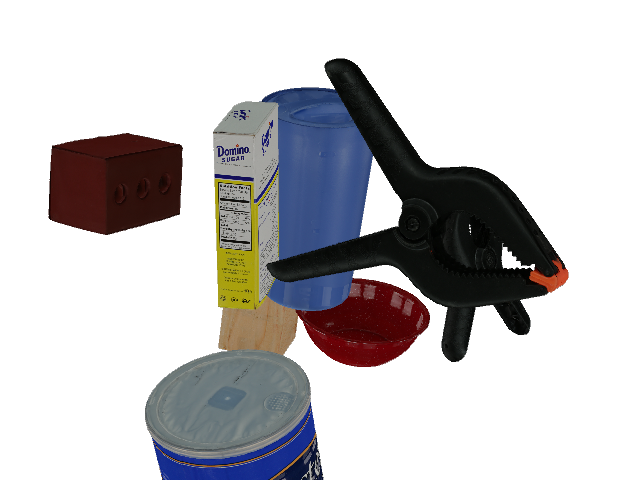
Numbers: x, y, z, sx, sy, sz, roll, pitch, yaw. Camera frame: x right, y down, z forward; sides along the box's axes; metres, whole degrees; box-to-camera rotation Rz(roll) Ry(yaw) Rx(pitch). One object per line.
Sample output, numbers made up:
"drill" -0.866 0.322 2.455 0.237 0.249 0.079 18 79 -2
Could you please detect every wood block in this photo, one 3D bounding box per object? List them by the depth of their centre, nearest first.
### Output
"wood block" -0.074 0.047 1.447 0.090 0.206 0.090 13 21 10

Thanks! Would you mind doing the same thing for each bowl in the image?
"bowl" 0.048 0.105 1.276 0.162 0.055 0.162 4 25 -2

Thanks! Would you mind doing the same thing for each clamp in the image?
"clamp" 0.066 -0.024 0.710 0.210 0.165 0.036 18 18 26
"clamp" 0.139 0.027 0.992 0.039 0.171 0.120 -11 11 41

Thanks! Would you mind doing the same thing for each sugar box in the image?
"sugar box" -0.068 -0.033 0.996 0.048 0.176 0.093 3 25 11

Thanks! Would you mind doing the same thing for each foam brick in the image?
"foam brick" -0.139 -0.040 0.727 0.051 0.053 0.078 15 20 30

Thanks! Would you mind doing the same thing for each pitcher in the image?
"pitcher" -0.019 -0.047 1.227 0.144 0.243 0.149 -19 35 -41

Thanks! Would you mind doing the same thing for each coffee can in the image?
"coffee can" -0.048 0.156 0.685 0.103 0.140 0.103 -7 28 3
